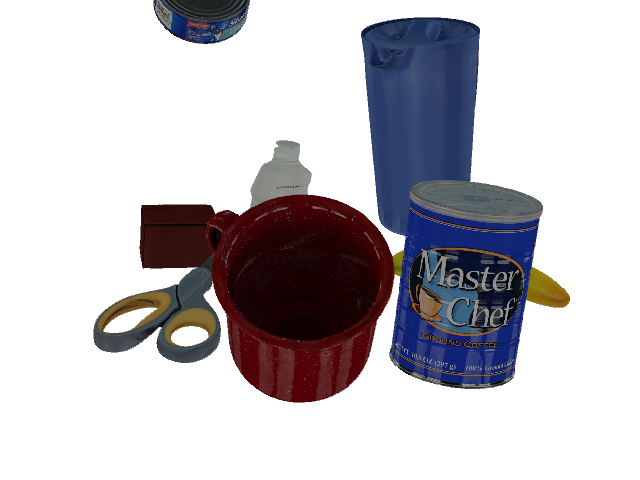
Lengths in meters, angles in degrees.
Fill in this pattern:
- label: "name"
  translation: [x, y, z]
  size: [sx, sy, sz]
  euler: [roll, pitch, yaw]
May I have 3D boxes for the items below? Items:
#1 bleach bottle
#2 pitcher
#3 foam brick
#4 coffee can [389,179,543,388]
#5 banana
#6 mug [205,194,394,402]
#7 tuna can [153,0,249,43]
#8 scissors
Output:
- label: "bleach bottle"
  translation: [-0.044, 0.000, 1.324]
  size: [0.102, 0.251, 0.068]
  euler: [-8, 24, -34]
- label: "pitcher"
  translation: [0.125, -0.135, 1.249]
  size: [0.149, 0.243, 0.145]
  euler: [-5, 25, -4]
- label: "foam brick"
  translation: [-0.149, -0.005, 1.122]
  size: [0.078, 0.051, 0.053]
  euler: [-1, 24, -13]
- label: "coffee can"
  translation: [0.113, 0.032, 0.844]
  size: [0.103, 0.140, 0.103]
  euler: [6, 16, -2]
- label: "banana"
  translation: [0.156, 0.036, 1.100]
  size: [0.198, 0.037, 0.069]
  euler: [7, 37, 10]
- label: "mug"
  translation: [-0.019, 0.029, 0.579]
  size: [0.117, 0.093, 0.081]
  euler: [37, -27, 20]
- label: "tuna can"
  translation: [-0.105, -0.216, 0.943]
  size: [0.086, 0.086, 0.034]
  euler: [0, -31, -13]
- label: "scissors"
  translation: [-0.081, 0.040, 0.798]
  size: [0.096, 0.016, 0.201]
  euler: [22, 33, 30]
